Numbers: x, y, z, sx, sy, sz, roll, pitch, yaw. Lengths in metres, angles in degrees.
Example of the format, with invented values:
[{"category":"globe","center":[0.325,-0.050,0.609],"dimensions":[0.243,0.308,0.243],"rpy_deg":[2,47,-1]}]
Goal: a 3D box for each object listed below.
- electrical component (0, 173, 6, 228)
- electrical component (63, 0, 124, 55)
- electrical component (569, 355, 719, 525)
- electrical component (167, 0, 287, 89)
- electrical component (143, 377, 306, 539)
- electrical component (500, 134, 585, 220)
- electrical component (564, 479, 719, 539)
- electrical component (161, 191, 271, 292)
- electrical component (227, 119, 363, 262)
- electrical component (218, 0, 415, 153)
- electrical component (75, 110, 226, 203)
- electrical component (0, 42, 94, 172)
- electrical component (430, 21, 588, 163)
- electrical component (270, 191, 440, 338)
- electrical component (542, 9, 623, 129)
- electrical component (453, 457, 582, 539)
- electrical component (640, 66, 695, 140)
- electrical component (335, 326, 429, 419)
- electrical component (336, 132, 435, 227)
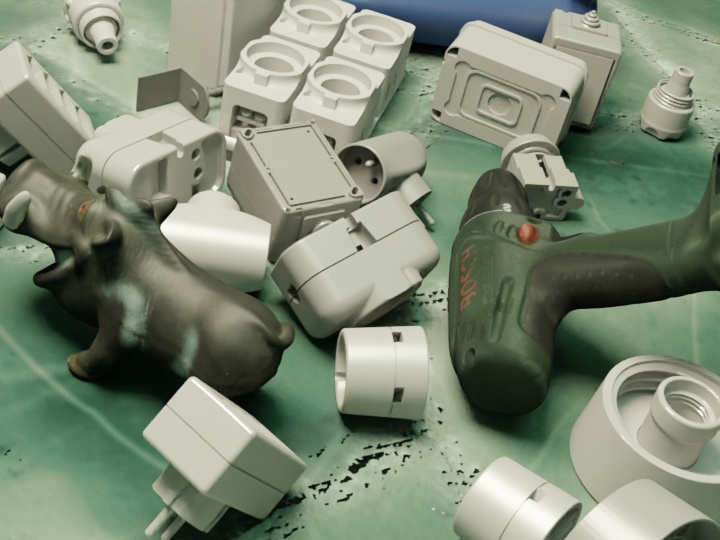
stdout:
[{"category":"electrical component","center":[-0.261,-0.056,0.668],"dimensions":[0.066,0.076,0.047],"rpy_deg":[16,39,2]},{"category":"electrical component","center":[-0.215,-0.202,0.883],"dimensions":[0.048,0.048,0.062],"rpy_deg":[-8,51,-25]},{"category":"electrical component","center":[0.185,0.097,0.636],"dimensions":[0.108,0.060,0.108],"rpy_deg":[8,40,-7]},{"category":"electrical component","center":[-0.106,-0.217,0.883],"dimensions":[0.056,0.108,0.108],"rpy_deg":[22,40,12]},{"category":"electrical component","center":[-0.079,0.106,0.543],"dimensions":[0.047,0.083,0.075],"rpy_deg":[37,82,25]},{"category":"electrical component","center":[0.136,-0.072,0.836],"dimensions":[0.066,0.048,0.055],"rpy_deg":[2,48,-15]},{"category":"electrical component","center":[0.135,0.155,0.528],"dimensions":[0.099,0.099,0.064],"rpy_deg":[-19,44,-34]},{"category":"electrical component","center":[-0.099,-0.025,0.707],"dimensions":[0.077,0.044,0.079],"rpy_deg":[8,40,-7]},{"category":"electrical component","center":[-0.045,-0.048,0.744],"dimensions":[0.062,0.061,0.096],"rpy_deg":[-13,54,-29]},{"category":"electrical component","center":[-0.031,-0.159,0.874],"dimensions":[0.105,0.060,0.186],"rpy_deg":[19,39,6]},{"category":"electrical component","center":[-0.144,-0.070,0.731],"dimensions":[0.059,0.053,0.095],"rpy_deg":[24,37,26]},{"category":"electrical component","center":[-0.235,-0.097,0.735],"dimensions":[0.076,0.083,0.047],"rpy_deg":[-33,48,4]},{"category":"electrical component","center":[0.125,-0.150,0.899],"dimensions":[0.113,0.078,0.057],"rpy_deg":[24,43,11]},{"category":"electrical component","center":[0.000,0.000,0.684],"dimensions":[0.095,0.053,0.059],"rpy_deg":[-29,80,-27]},{"category":"electrical component","center":[0.188,-0.178,0.936],"dimensions":[0.062,0.096,0.061],"rpy_deg":[14,40,-1]},{"category":"electrical component","center":[0.082,0.132,0.570],"dimensions":[0.047,0.055,0.055],"rpy_deg":[33,43,27]},{"category":"electrical component","center":[0.278,-0.151,0.959],"dimensions":[0.043,0.062,0.043],"rpy_deg":[9,40,-7]},{"category":"electrical component","center":[0.012,0.060,0.634],"dimensions":[0.047,0.055,0.055],"rpy_deg":[2,41,-9]},{"category":"electrical component","center":[0.026,-0.062,0.785],"dimensions":[0.079,0.043,0.077],"rpy_deg":[52,28,6]}]
